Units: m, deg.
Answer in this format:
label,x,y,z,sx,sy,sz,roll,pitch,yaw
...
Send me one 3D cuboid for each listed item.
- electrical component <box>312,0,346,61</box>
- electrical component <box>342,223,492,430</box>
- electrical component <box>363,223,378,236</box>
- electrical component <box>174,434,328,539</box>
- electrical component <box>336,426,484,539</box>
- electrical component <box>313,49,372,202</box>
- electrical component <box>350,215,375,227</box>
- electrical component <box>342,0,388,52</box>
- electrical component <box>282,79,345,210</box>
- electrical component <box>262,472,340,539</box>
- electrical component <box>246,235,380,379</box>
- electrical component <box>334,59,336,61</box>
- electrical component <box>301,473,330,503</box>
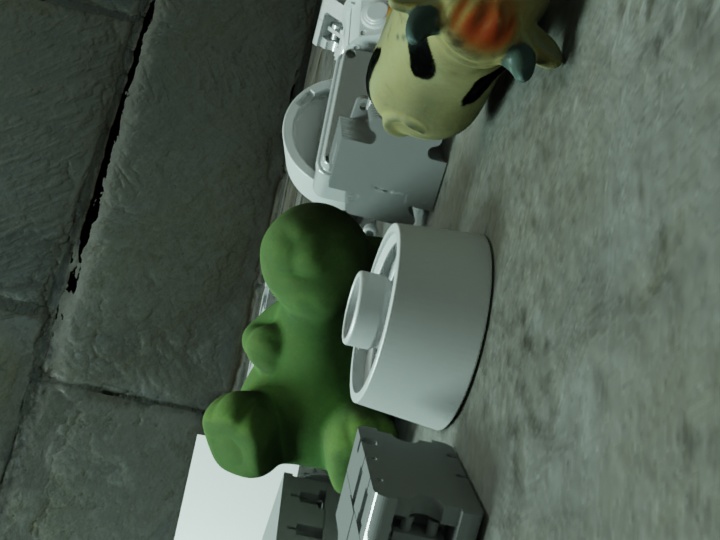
label,x,y,z,sx,sy,sz,roll,pitch,yaw
electrical component,0.011,-0.221,0.962,0.050,0.089,0.055,42,128,37
electrical component,0.024,0.026,0.575,0.108,0.060,0.108,-167,90,-82
electrical component,0.000,0.000,0.868,0.055,0.048,0.066,-76,1,-74
electrical component,-0.093,0.236,0.867,0.060,0.105,0.186,29,-111,-56
electrical component,0.019,0.117,0.500,0.089,0.050,0.055,-114,38,-78
electrical component,0.009,-0.112,0.861,0.057,0.078,0.113,114,167,-69
electrical component,-0.015,-0.049,1.035,0.055,0.050,0.089,122,159,-69
electrical component,0.024,-0.193,0.887,0.080,0.080,0.051,117,159,-62
electrical component,-0.014,-0.103,0.923,0.060,0.108,0.108,105,175,-66
electrical component,-0.041,0.223,0.725,0.089,0.062,0.150,-86,12,-51
electrical component,-0.040,0.037,0.927,0.061,0.089,0.150,114,167,-55
electrical component,0.014,-0.236,1.095,0.150,0.062,0.089,-110,33,-76
electrical component,-0.035,0.197,0.796,0.043,0.043,0.081,-100,24,-71
